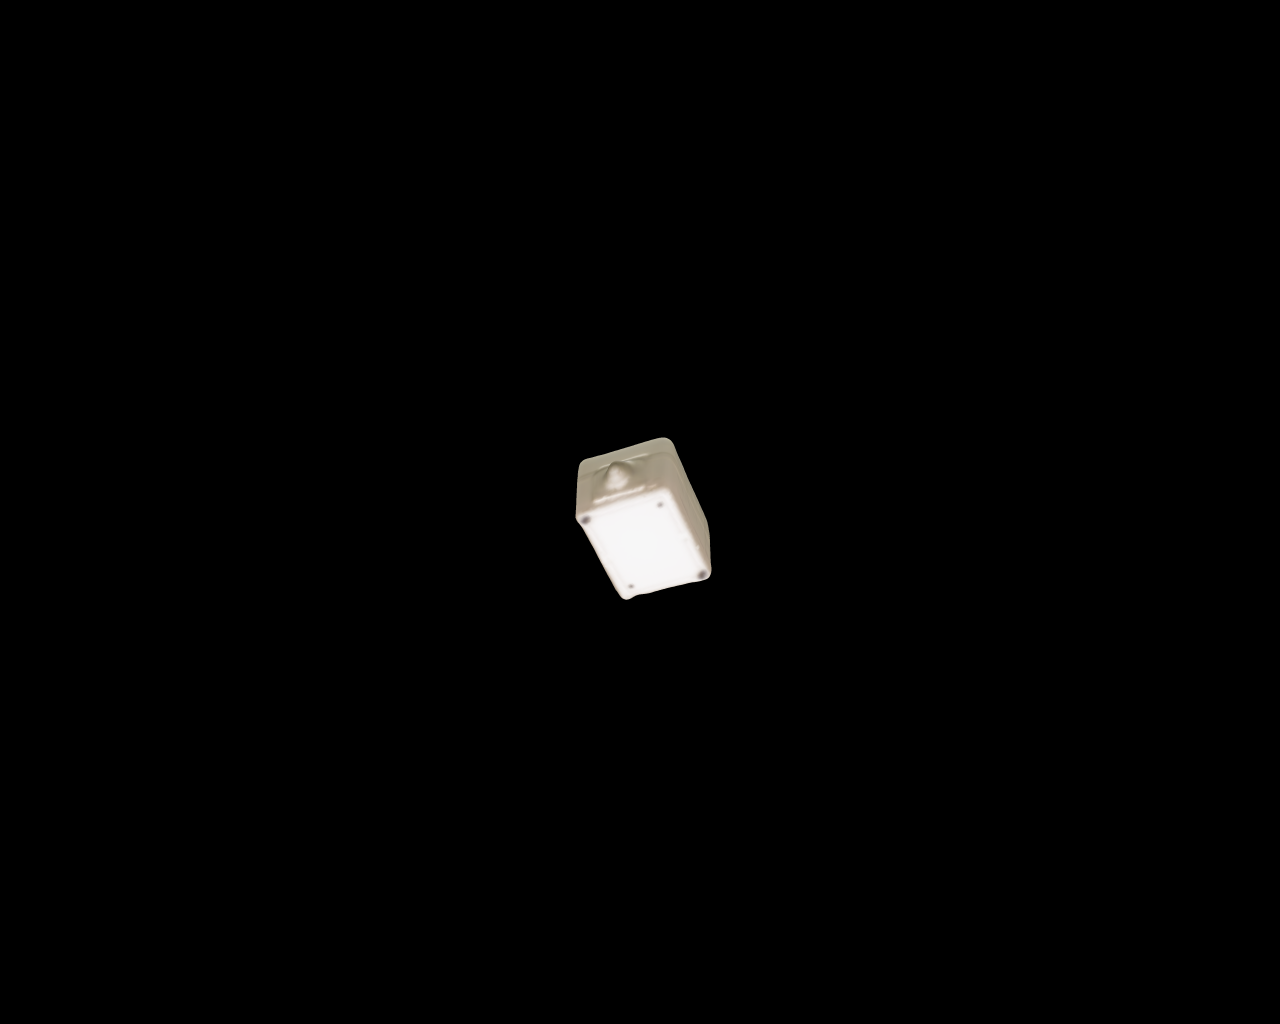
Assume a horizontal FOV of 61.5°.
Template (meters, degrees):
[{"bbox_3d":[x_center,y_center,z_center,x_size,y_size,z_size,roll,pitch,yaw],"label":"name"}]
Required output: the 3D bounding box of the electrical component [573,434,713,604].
[{"bbox_3d":[0.001,-0.003,0.650,0.062,0.096,0.061,-16,39,13],"label":"electrical component"}]
